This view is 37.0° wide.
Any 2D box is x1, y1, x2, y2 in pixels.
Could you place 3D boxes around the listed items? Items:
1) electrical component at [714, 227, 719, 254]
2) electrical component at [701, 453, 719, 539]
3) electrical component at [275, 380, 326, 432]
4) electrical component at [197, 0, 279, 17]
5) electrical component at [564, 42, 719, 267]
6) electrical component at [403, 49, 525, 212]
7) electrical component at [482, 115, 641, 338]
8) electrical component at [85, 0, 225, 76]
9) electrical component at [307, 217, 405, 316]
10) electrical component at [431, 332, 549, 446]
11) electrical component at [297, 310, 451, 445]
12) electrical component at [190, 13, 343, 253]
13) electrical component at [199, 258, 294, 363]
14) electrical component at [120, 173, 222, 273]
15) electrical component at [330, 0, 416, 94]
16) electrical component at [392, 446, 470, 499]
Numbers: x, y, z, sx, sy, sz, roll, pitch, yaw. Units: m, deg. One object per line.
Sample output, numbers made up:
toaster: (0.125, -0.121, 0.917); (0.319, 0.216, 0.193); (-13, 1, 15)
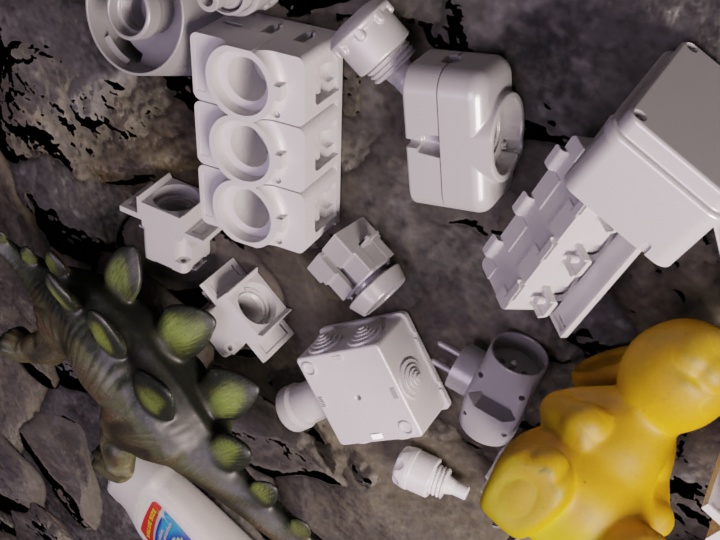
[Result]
electrical component: (0.268, 0.002, 0.609); (0.109, 0.056, 0.108); (-5, 116, 35)
electrical component: (0.260, 0.126, 0.651); (0.079, 0.121, 0.063); (42, 130, 2)
electrical component: (-0.041, 0.109, 0.891); (0.046, 0.040, 0.040); (-27, 102, 35)
electrical component: (-0.083, -0.188, 0.709); (0.048, 0.062, 0.048); (16, 127, 23)
electrical component: (0.173, -0.066, 0.588); (0.078, 0.113, 0.057); (41, 135, 3)
electrical component: (0.067, -0.088, 0.683); (0.059, 0.053, 0.095); (11, 124, 27)
electrical component: (0.131, -0.026, 0.666); (0.121, 0.063, 0.078); (-59, 40, 42)
electrical component: (-0.144, -0.185, 0.765); (0.099, 0.064, 0.099); (10, 110, 29)
electrical component: (0.000, 0.000, 0.790); (0.055, 0.048, 0.066); (48, 133, 7)
electrical component: (0.089, 0.078, 0.784); (0.079, 0.043, 0.077); (29, 131, 14)
electrical component: (0.009, 0.087, 0.837); (0.100, 0.048, 0.099); (-13, 110, 38)
electrical component: (-0.066, -0.095, 0.758); (0.089, 0.061, 0.150); (18, 127, 22)
electrical component: (-0.098, 0.037, 0.880); (0.081, 0.042, 0.064); (52, 136, -5)
electrical component: (-0.147, -0.036, 0.863); (0.081, 0.042, 0.063); (23, 133, 20)
electrical component: (0.015, -0.139, 0.690); (0.062, 0.048, 0.048); (47, 133, -11)
electrical component: (0.059, 0.168, 0.868); (0.061, 0.035, 0.035); (21, 128, 16)
